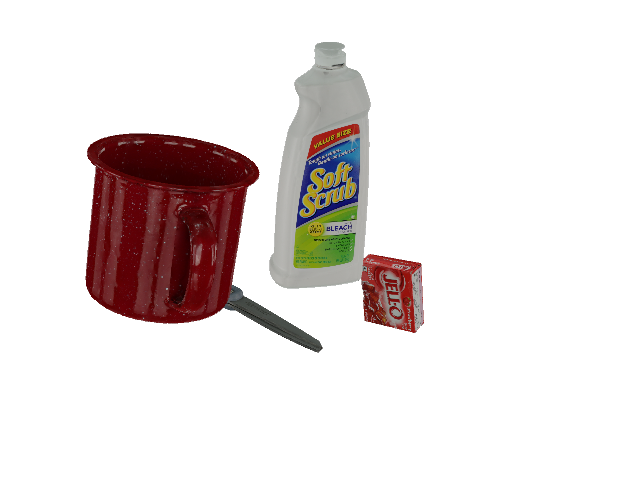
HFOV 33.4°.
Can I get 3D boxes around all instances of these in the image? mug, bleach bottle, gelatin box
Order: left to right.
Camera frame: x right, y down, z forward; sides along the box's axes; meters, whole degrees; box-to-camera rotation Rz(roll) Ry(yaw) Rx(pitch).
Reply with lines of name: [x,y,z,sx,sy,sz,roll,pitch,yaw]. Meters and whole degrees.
mug: [-0.080,-0.002,0.578,0.093,0.081,0.117,-1,23,-27]
bleach bottle: [-0.001,-0.076,1.091,0.102,0.251,0.068,-4,27,-11]
gelatin box: [0.089,0.065,1.330,0.073,0.089,0.030,11,32,30]

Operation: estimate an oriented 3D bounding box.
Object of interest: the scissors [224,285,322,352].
scissors: [-0.068,0.034,0.843,0.202,0.016,0.096,17,31,22]
